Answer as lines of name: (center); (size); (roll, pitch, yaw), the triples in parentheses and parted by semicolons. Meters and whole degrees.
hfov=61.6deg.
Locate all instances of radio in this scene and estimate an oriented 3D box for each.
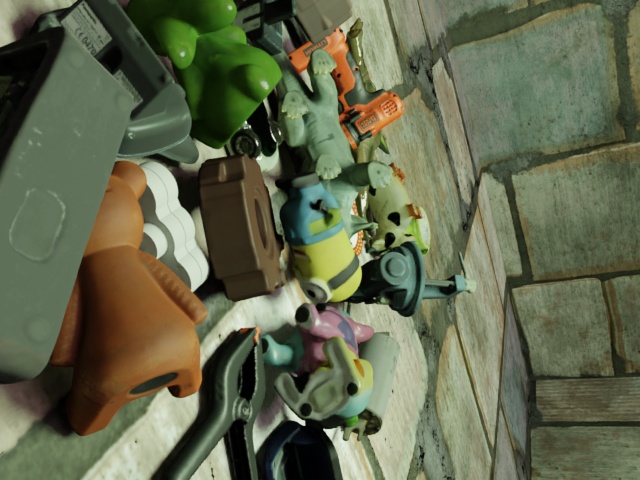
radio: (-0.212, -0.024, 0.344); (0.073, 0.131, 0.229); (46, 42, -51)

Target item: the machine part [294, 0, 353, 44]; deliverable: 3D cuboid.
machine part: (-0.041, -0.410, 0.789); (0.200, 0.087, 0.202); (46, 13, -49)

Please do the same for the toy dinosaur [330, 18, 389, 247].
toy dinosaur: (0.073, -0.226, 1.028); (0.198, 0.105, 0.471); (41, 48, -56)

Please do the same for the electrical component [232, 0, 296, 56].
electrical component: (-0.076, -0.292, 0.728); (0.047, 0.119, 0.075); (18, 63, -61)

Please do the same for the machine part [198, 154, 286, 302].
machine part: (-0.087, -0.016, 0.626); (0.179, 0.056, 0.179); (-12, 91, -84)

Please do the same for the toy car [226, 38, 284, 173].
toy car: (-0.106, -0.184, 0.704); (0.073, 0.056, 0.201); (-44, 119, -53)

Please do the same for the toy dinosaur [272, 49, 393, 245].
toy dinosaur: (-0.006, -0.144, 0.822); (0.192, 0.131, 0.404); (135, -62, -69)

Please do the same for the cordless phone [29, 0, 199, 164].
cordless phone: (-0.178, -0.143, 0.529); (0.146, 0.089, 0.184); (53, 3, 4)

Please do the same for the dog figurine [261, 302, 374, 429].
dog figurine: (0.023, 0.164, 0.750); (0.192, 0.108, 0.219); (51, 13, 26)

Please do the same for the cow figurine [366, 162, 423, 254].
cow figurine: (0.143, -0.046, 1.113); (0.085, 0.127, 0.195); (8, 59, -64)

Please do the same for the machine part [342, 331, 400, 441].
machine part: (0.087, 0.242, 0.922); (0.079, 0.079, 0.243); (67, 29, -26)

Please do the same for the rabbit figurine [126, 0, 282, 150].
rabbit figurine: (-0.135, -0.192, 0.565); (0.170, 0.121, 0.159); (39, -5, -14)

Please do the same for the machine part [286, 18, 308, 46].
machine part: (-0.023, -0.400, 0.967); (0.084, 0.039, 0.139); (55, 37, -33)

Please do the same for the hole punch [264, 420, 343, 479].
hole punch: (-0.025, 0.298, 0.684); (0.116, 0.092, 0.142); (-163, -122, -77)

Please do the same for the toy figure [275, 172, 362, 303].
toy figure: (0.000, -0.001, 0.699); (0.082, 0.089, 0.180); (-115, -169, -74)

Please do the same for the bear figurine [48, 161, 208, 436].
bear figurine: (-0.177, 0.040, 0.448); (0.120, 0.132, 0.196); (-19, 66, -31)

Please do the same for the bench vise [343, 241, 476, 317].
bench vise: (0.135, 0.076, 0.887); (0.223, 0.241, 0.129); (120, -29, -59)
